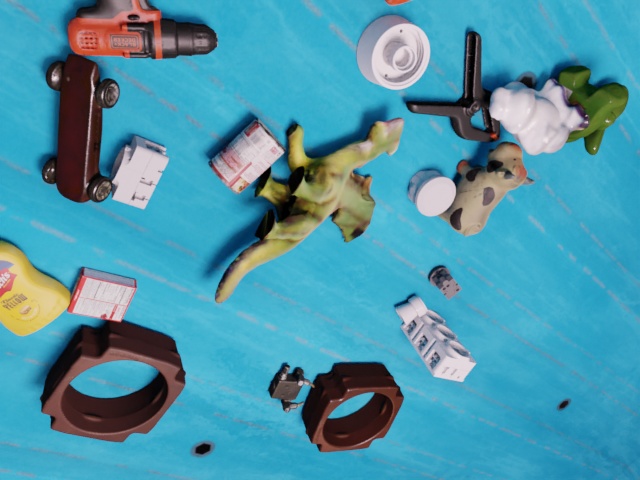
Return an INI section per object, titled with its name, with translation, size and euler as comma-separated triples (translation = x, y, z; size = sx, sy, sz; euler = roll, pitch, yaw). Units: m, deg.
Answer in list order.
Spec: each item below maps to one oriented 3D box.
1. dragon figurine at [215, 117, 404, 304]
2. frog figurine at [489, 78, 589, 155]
[dragon figurine]
translation = 0.003, -0.044, 0.876
size = 0.241, 0.405, 0.124
euler = 17, 23, -39
[frog figurine]
translation = 0.359, -0.212, 0.901
size = 0.160, 0.138, 0.121
euler = -12, -11, -18
